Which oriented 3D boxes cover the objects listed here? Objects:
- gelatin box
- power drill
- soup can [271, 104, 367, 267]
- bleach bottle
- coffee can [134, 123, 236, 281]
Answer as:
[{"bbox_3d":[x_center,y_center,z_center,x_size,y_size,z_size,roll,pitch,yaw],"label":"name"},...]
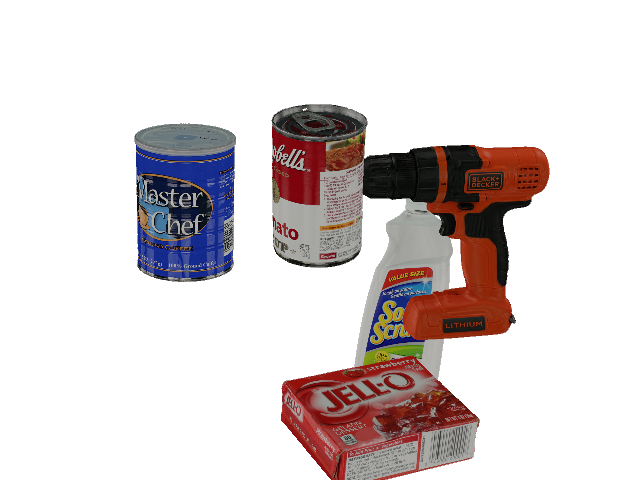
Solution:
[{"bbox_3d":[0.032,0.099,0.598,0.089,0.030,0.073,-7,26,-25],"label":"gelatin box"},{"bbox_3d":[0.119,0.001,1.009,0.184,0.188,0.057,-2,25,-7],"label":"power drill"},{"bbox_3d":[-0.001,-0.040,0.775,0.068,0.102,0.068,1,27,-1],"label":"soup can"},{"bbox_3d":[0.091,0.070,1.193,0.103,0.251,0.068,9,14,18],"label":"bleach bottle"},{"bbox_3d":[-0.140,-0.041,1.106,0.103,0.140,0.103,2,20,-1],"label":"coffee can"}]
